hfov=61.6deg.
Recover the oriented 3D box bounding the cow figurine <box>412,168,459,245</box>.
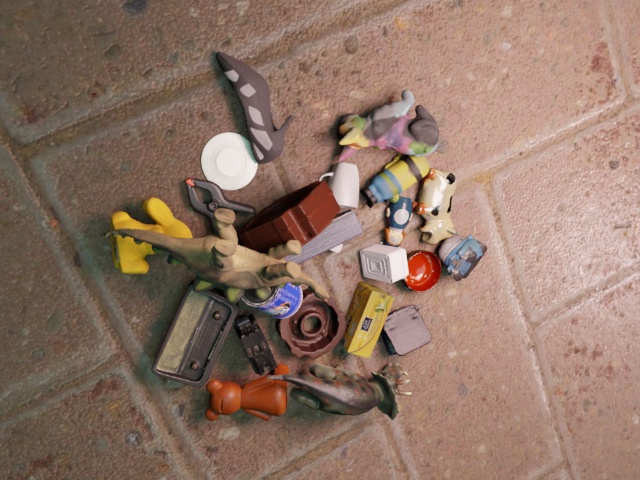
[{"bbox_3d":[0.303,-0.083,1.386,0.127,0.085,0.194,11,97,-13],"label":"cow figurine"}]

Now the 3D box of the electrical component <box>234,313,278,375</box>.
[{"bbox_3d":[-0.160,0.243,1.287,0.058,0.115,0.134,-26,102,-14],"label":"electrical component"}]

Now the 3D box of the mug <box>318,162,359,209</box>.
[{"bbox_3d":[0.045,-0.134,1.299,0.109,0.081,0.107,10,87,-16],"label":"mug"}]

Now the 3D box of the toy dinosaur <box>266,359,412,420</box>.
[{"bbox_3d":[0.068,0.374,1.314,0.404,0.192,0.131,11,86,-49],"label":"toy dinosaur"}]

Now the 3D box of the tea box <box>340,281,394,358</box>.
[{"bbox_3d":[0.114,0.202,1.374,0.068,0.098,0.169,21,96,-20],"label":"tea box"}]

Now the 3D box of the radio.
[{"bbox_3d":[-0.286,0.220,1.255,0.131,0.073,0.229,24,95,-9],"label":"radio"}]

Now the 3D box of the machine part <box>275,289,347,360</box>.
[{"bbox_3d":[-0.023,0.210,1.355,0.179,0.056,0.179,-4,102,-18],"label":"machine part"}]

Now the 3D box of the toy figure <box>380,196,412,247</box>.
[{"bbox_3d":[0.194,-0.036,1.374,0.064,0.058,0.154,15,99,19],"label":"toy figure"}]

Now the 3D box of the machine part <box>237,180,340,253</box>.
[{"bbox_3d":[-0.068,-0.040,1.195,0.201,0.201,0.087,-21,106,34],"label":"machine part"}]

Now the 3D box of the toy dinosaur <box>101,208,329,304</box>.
[{"bbox_3d":[-0.201,0.040,1.083,0.471,0.105,0.198,23,137,-11],"label":"toy dinosaur"}]

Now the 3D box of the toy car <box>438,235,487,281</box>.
[{"bbox_3d":[0.362,0.040,1.412,0.161,0.103,0.109,-13,136,-57],"label":"toy car"}]

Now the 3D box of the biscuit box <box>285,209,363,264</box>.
[{"bbox_3d":[-0.003,-0.004,1.279,0.203,0.059,0.062,-25,100,-1],"label":"biscuit box"}]

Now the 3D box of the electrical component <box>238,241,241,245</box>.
[{"bbox_3d":[-0.217,0.054,1.266,0.119,0.048,0.074,-45,109,-4],"label":"electrical component"}]

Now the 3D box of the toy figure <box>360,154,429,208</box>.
[{"bbox_3d":[0.190,-0.148,1.331,0.180,0.089,0.082,-34,117,-11],"label":"toy figure"}]

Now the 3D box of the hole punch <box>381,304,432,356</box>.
[{"bbox_3d":[0.220,0.242,1.431,0.142,0.092,0.116,-22,77,-10],"label":"hole punch"}]

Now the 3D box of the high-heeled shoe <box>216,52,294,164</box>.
[{"bbox_3d":[-0.169,-0.293,1.217,0.248,0.086,0.145,44,117,-3],"label":"high-heeled shoe"}]

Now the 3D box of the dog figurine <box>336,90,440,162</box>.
[{"bbox_3d":[0.147,-0.242,1.269,0.219,0.108,0.192,-31,70,-12],"label":"dog figurine"}]

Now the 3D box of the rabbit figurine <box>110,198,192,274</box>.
[{"bbox_3d":[-0.369,-0.011,1.185,0.173,0.122,0.162,-4,91,-25],"label":"rabbit figurine"}]

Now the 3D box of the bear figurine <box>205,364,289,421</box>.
[{"bbox_3d":[-0.178,0.380,1.325,0.196,0.132,0.120,0,100,1],"label":"bear figurine"}]
